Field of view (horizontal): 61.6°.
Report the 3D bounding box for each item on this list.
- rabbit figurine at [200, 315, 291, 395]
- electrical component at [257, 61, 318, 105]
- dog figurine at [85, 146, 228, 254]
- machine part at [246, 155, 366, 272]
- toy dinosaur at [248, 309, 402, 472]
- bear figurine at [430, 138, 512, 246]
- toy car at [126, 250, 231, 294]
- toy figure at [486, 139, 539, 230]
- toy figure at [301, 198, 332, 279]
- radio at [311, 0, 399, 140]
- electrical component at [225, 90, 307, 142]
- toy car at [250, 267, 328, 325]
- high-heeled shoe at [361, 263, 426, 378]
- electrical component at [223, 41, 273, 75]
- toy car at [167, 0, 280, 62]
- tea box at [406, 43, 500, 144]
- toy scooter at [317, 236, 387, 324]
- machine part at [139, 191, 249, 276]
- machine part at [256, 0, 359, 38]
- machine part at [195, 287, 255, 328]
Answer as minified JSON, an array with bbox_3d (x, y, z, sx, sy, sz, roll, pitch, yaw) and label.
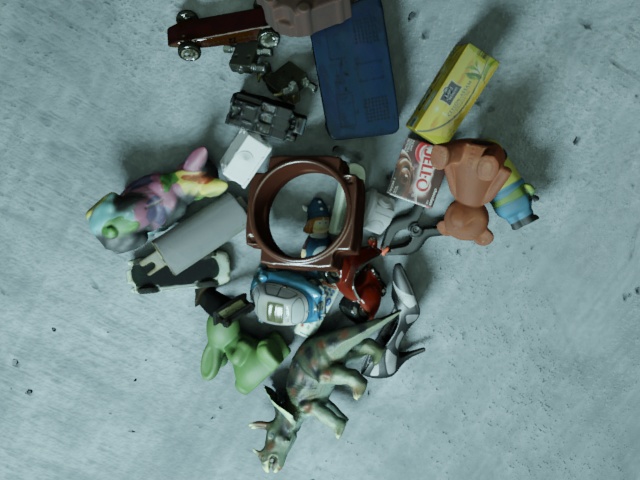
[{"bbox_3d":[-0.166,0.212,1.080,0.159,0.121,0.170,-44,85,16],"label":"rabbit figurine"},{"bbox_3d":[-0.063,-0.277,0.939,0.078,0.045,0.102,-37,61,-5],"label":"electrical component"},{"bbox_3d":[-0.274,-0.076,0.946,0.219,0.191,0.108,-27,100,21],"label":"dog figurine"},{"bbox_3d":[-0.026,-0.047,0.959,0.201,0.087,0.201,3,82,16],"label":"machine part"},{"bbox_3d":[-0.001,0.267,1.067,0.192,0.131,0.404,27,101,9],"label":"toy dinosaur"},{"bbox_3d":[0.253,-0.074,0.937,0.120,0.132,0.195,22,119,28],"label":"bear figurine"},{"bbox_3d":[-0.274,0.061,1.040,0.202,0.056,0.073,-6,90,0],"label":"toy car"},{"bbox_3d":[0.339,-0.105,0.995,0.082,0.089,0.180,-28,85,2],"label":"toy figure"},{"bbox_3d":[-0.001,-0.004,1.040,0.064,0.058,0.154,-16,114,-46],"label":"toy figure"},{"bbox_3d":[0.059,-0.294,0.950,0.131,0.073,0.229,-11,105,1],"label":"radio"},{"bbox_3d":[-0.090,-0.216,0.942,0.134,0.115,0.058,15,109,-7],"label":"electrical component"},{"bbox_3d":[-0.072,0.120,1.028,0.162,0.103,0.109,14,115,19],"label":"toy car"},{"bbox_3d":[0.129,0.167,1.079,0.145,0.086,0.248,-16,112,1],"label":"high-heeled shoe"},{"bbox_3d":[-0.131,-0.317,0.937,0.094,0.021,0.063,12,69,15],"label":"electrical component"},{"bbox_3d":[-0.159,-0.356,0.918,0.202,0.053,0.089,-11,69,1],"label":"toy car"},{"bbox_3d":[0.232,-0.256,0.957,0.068,0.098,0.169,30,104,-10],"label":"tea box"},{"bbox_3d":[0.081,0.071,1.051,0.135,0.075,0.183,-44,124,-19],"label":"toy scooter"},{"bbox_3d":[-0.216,-0.012,0.987,0.243,0.079,0.079,-35,106,-16],"label":"machine part"},{"bbox_3d":[-0.023,-0.417,0.873,0.179,0.056,0.179,-2,69,4],"label":"machine part"},{"bbox_3d":[-0.190,0.123,1.032,0.084,0.139,0.039,-38,128,-31],"label":"machine part"}]
